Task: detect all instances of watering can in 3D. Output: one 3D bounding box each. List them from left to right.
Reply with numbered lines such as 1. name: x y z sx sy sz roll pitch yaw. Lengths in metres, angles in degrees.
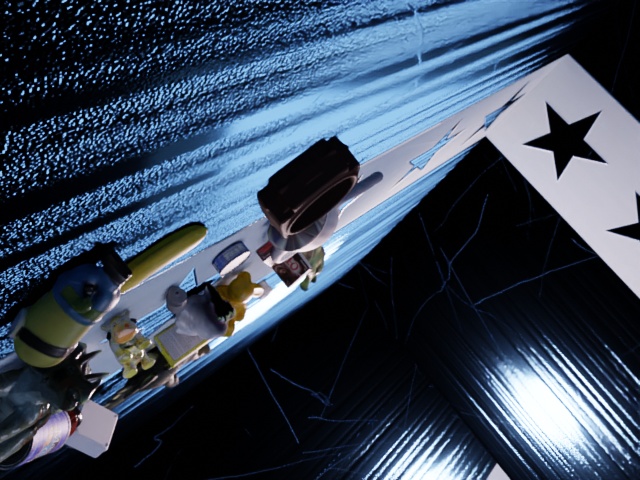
1. watering can: 0.004 -0.062 1.239 0.346 0.105 0.224 -42 170 8

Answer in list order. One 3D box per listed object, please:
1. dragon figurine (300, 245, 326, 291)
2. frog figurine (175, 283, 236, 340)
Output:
1. dragon figurine: -0.004 0.030 1.718 0.239 0.122 0.415 -53 175 24
2. frog figurine: -0.301 0.198 1.258 0.158 0.125 0.135 -32 136 17
